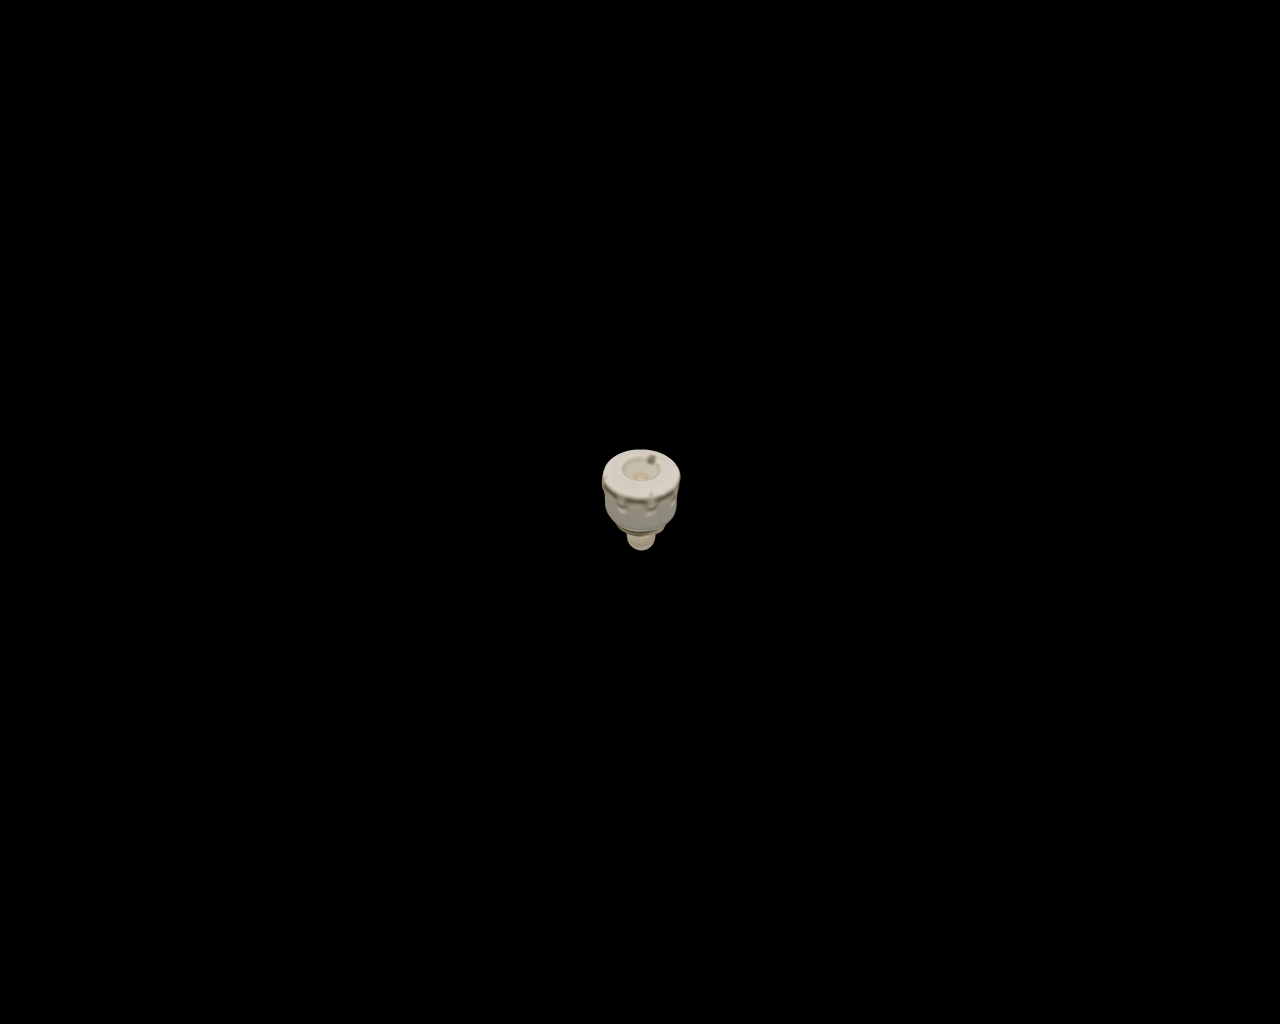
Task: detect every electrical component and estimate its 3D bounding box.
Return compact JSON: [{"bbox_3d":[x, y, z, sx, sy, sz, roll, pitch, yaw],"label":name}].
[{"bbox_3d":[0.001,-0.003,0.650,0.048,0.062,0.048,0,40,0],"label":"electrical component"}]
